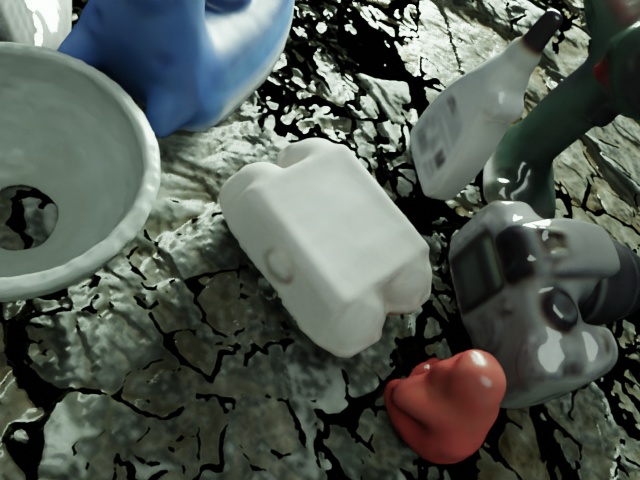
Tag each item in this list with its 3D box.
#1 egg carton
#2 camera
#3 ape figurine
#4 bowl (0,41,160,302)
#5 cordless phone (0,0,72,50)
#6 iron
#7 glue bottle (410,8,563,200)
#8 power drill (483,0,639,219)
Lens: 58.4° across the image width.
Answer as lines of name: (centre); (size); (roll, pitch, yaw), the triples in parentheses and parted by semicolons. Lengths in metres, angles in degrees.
egg carton: (0.004, 0.001, 0.395); (0.107, 0.069, 0.150); (-32, 77, -32)
camera: (0.185, 0.041, 0.426); (0.137, 0.100, 0.143); (3, 61, -20)
ape figurine: (0.085, 0.097, 0.360); (0.078, 0.092, 0.076); (10, 59, -16)
bowl: (-0.182, -0.030, 0.335); (0.168, 0.074, 0.167); (10, 59, -17)
cordless phone: (-0.206, -0.193, 0.350); (0.094, 0.185, 0.147); (0, 62, -22)
iron: (-0.073, -0.199, 0.434); (0.118, 0.141, 0.259); (34, 55, 0)
glue bottle: (0.126, -0.105, 0.441); (0.037, 0.173, 0.078); (3, 61, -20)
power drill: (0.218, -0.101, 0.455); (0.076, 0.208, 0.229); (18, 57, -11)
